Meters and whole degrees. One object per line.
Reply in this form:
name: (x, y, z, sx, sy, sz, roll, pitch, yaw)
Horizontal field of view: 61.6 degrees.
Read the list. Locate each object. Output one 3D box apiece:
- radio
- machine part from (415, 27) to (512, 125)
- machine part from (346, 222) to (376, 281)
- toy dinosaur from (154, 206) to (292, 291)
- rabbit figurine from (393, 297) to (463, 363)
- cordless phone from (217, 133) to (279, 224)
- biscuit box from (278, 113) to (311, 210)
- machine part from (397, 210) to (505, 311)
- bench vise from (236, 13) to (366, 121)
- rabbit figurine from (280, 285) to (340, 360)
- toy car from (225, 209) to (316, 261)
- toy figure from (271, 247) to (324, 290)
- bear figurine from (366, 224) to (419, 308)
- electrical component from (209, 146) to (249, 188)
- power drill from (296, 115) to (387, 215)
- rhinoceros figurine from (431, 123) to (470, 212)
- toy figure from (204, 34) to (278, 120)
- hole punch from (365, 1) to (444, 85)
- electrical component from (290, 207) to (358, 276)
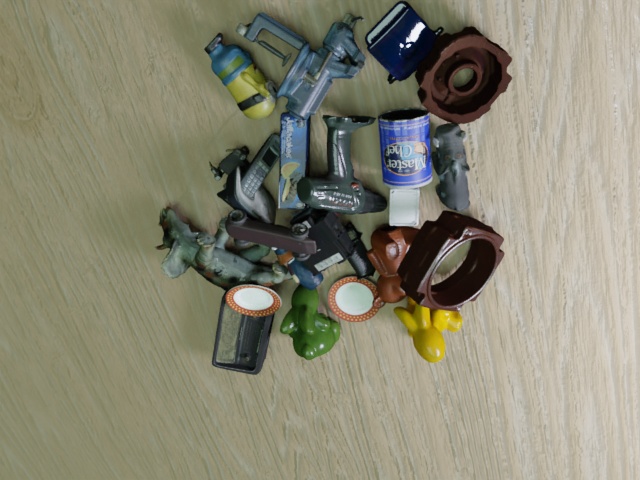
radio: (-0.191, 0.229, 1.365, 0.131, 0.073, 0.229, 14, 117, 1)
machine part: (0.268, -0.307, 1.014, 0.179, 0.056, 0.179, -4, 131, -5)
machine part: (0.078, 0.030, 1.247, 0.084, 0.039, 0.138, -32, 105, 12)
toy dinosaur: (-0.209, 0.062, 1.268, 0.404, 0.131, 0.192, 29, 134, -17)
rabbit figurine: (0.250, 0.198, 1.227, 0.122, 0.173, 0.162, -26, 113, 24)
cordless phone: (-0.121, -0.129, 1.174, 0.184, 0.089, 0.146, -56, 137, -9)
biscuit box: (-0.053, -0.167, 1.135, 0.059, 0.063, 0.202, 3, 105, 5)
machine part: (0.280, 0.049, 1.138, 0.201, 0.087, 0.201, 12, 113, -38)
bench vise: (-0.040, -0.361, 1.027, 0.240, 0.129, 0.223, 30, 110, -9)
rabbit figurine: (-0.038, 0.191, 1.295, 0.121, 0.159, 0.170, -7, 100, 22)
toy car: (-0.101, -0.013, 1.117, 0.202, 0.053, 0.089, 11, 140, 14)
toy figure: (-0.058, 0.046, 1.210, 0.154, 0.064, 0.058, 48, 126, -8)
bear figurine: (0.171, 0.068, 1.201, 0.120, 0.132, 0.195, -15, 109, -22)
electrical component: (-0.194, -0.162, 1.189, 0.102, 0.045, 0.078, -28, 107, 20)
power drill: (0.060, -0.154, 1.110, 0.232, 0.086, 0.207, -5, 113, -36)
rhinoceros figurine: (0.264, -0.147, 1.090, 0.073, 0.112, 0.190, -6, 123, 14)
toy figure: (-0.160, -0.326, 1.085, 0.089, 0.082, 0.180, -33, 112, 34)
hole punch: (0.156, -0.370, 1.011, 0.115, 0.092, 0.142, 41, 111, -16)
electrical component: (-0.002, -0.003, 1.153, 0.115, 0.058, 0.134, -27, 106, 29)
